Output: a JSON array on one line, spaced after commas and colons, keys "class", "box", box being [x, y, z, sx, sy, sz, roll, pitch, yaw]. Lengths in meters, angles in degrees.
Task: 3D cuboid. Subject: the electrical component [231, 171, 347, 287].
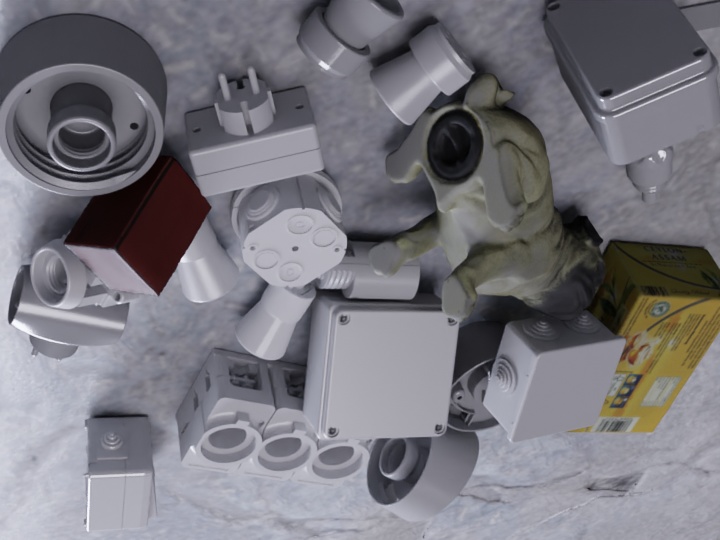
[{"class": "electrical component", "box": [-0.050, -0.031, 0.764, 0.080, 0.051, 0.080, -8, 134, -8]}]

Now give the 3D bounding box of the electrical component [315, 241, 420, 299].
[{"class": "electrical component", "box": [0.000, 0.000, 0.813, 0.081, 0.043, 0.043, 2, 132, -17]}]

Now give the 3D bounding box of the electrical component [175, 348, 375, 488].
[{"class": "electrical component", "box": [-0.068, 0.131, 0.907, 0.150, 0.061, 0.089, 14, 128, -26]}]

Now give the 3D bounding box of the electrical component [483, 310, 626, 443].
[{"class": "electrical component", "box": [0.152, 0.082, 0.855, 0.100, 0.048, 0.099, -7, 125, -28]}]

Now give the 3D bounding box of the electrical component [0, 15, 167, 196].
[{"class": "electrical component", "box": [-0.172, -0.094, 0.663, 0.108, 0.060, 0.108, -8, 134, -8]}]

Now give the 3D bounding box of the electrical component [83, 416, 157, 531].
[{"class": "electrical component", "box": [-0.201, 0.167, 0.905, 0.061, 0.061, 0.096, 0, 133, -16]}]

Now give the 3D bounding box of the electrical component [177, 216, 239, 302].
[{"class": "electrical component", "box": [-0.118, -0.015, 0.770, 0.044, 0.044, 0.065, -18, 130, 2]}]

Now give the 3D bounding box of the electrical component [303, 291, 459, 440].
[{"class": "electrical component", "box": [0.016, 0.074, 0.848, 0.109, 0.056, 0.108, 1, 102, -20]}]

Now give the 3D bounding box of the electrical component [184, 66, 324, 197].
[{"class": "electrical component", "box": [-0.073, -0.098, 0.697, 0.083, 0.047, 0.075, -13, 134, -2]}]

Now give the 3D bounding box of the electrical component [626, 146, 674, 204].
[{"class": "electrical component", "box": [0.217, -0.074, 0.808, 0.035, 0.035, 0.061, -17, 137, 1]}]

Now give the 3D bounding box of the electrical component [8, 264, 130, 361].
[{"class": "electrical component", "box": [-0.219, 0.038, 0.789, 0.077, 0.044, 0.079, 14, 128, -26]}]

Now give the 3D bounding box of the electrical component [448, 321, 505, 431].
[{"class": "electrical component", "box": [0.107, 0.093, 0.914, 0.099, 0.064, 0.099, -10, 123, -15]}]

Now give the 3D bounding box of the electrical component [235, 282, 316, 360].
[{"class": "electrical component", "box": [-0.063, 0.032, 0.829, 0.044, 0.044, 0.065, 18, 121, -29]}]

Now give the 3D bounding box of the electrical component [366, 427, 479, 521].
[{"class": "electrical component", "box": [0.054, 0.174, 0.960, 0.064, 0.099, 0.099, 29, 120, -28]}]

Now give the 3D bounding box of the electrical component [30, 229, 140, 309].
[{"class": "electrical component", "box": [-0.193, 0.000, 0.744, 0.055, 0.066, 0.048, -14, 147, -52]}]

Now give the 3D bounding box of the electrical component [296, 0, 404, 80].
[{"class": "electrical component", "box": [-0.007, -0.152, 0.665, 0.045, 0.045, 0.055, 26, 122, -34]}]

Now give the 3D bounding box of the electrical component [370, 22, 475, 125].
[{"class": "electrical component", "box": [0.041, -0.128, 0.701, 0.055, 0.045, 0.045, -35, 132, 18]}]

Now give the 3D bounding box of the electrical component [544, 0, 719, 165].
[{"class": "electrical component", "box": [0.172, -0.132, 0.684, 0.078, 0.113, 0.057, -23, 137, 7]}]
